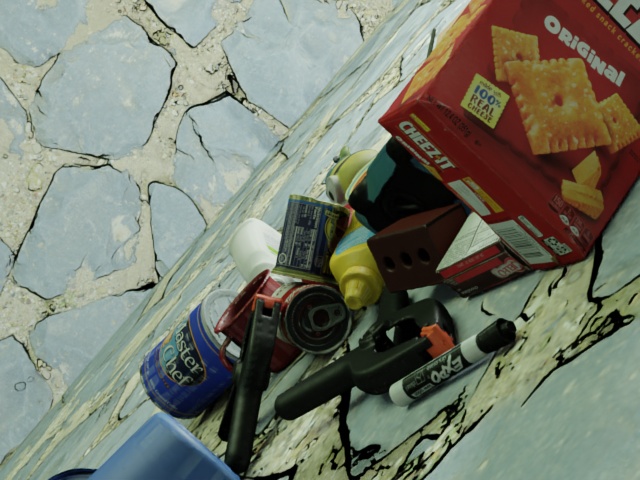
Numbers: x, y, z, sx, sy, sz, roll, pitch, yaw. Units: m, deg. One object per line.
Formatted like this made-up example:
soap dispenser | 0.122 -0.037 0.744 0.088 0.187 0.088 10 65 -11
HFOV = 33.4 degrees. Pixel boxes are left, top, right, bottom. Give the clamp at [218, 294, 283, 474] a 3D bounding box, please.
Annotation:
clamp | -0.071 0.139 1.060 0.120 0.039 0.171 174 112 -73

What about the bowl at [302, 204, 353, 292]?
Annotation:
bowl | 0.027 0.009 1.220 0.162 0.055 0.162 -48 10 11

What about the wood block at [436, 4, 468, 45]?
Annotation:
wood block | 0.194 -0.216 1.247 0.091 0.090 0.206 -44 11 23

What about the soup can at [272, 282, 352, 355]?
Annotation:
soup can | -0.013 0.078 1.091 0.068 0.068 0.102 -50 11 -9

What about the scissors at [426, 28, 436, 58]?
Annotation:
scissors | 0.115 -0.148 1.300 0.096 0.016 0.202 111 170 -80

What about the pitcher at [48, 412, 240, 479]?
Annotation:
pitcher | -0.192 0.269 0.946 0.242 0.149 0.145 -48 8 -13

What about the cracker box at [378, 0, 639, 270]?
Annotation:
cracker box | 0.168 -0.112 0.760 0.213 0.164 0.072 -53 13 -19

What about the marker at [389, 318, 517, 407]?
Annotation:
marker | 0.093 0.087 0.752 0.121 0.020 0.020 -40 13 41

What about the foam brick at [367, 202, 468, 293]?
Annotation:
foam brick | 0.088 0.007 0.898 0.051 0.053 0.078 -31 9 -37

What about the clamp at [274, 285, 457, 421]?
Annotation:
clamp | 0.057 0.081 0.876 0.164 0.036 0.210 -47 11 -27

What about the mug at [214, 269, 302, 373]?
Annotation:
mug | -0.063 0.101 1.179 0.117 0.081 0.093 -54 11 -27

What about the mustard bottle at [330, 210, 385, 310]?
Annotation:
mustard bottle | 0.060 0.005 1.073 0.096 0.058 0.191 -18 26 31

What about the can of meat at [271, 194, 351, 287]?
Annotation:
can of meat | -0.007 0.001 1.116 0.102 0.057 0.084 21 -101 -75

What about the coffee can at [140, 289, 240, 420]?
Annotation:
coffee can | -0.138 0.140 1.295 0.141 0.102 0.102 -43 12 32

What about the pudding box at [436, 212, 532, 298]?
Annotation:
pudding box | 0.149 -0.014 0.836 0.113 0.039 0.090 -57 13 -29

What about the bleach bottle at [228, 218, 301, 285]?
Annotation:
bleach bottle | -0.069 0.036 1.385 0.068 0.102 0.251 -54 9 5
